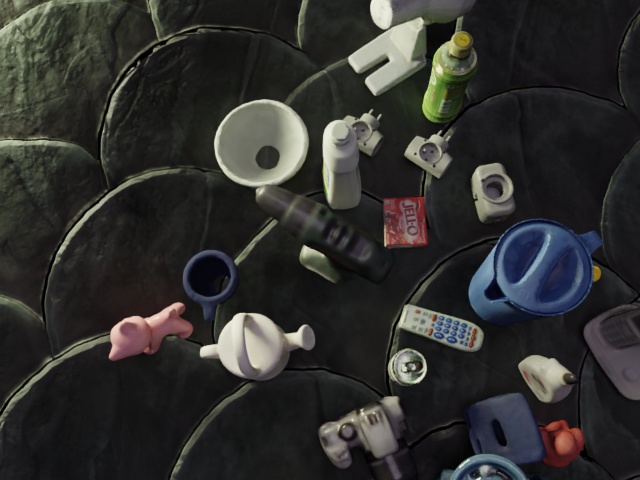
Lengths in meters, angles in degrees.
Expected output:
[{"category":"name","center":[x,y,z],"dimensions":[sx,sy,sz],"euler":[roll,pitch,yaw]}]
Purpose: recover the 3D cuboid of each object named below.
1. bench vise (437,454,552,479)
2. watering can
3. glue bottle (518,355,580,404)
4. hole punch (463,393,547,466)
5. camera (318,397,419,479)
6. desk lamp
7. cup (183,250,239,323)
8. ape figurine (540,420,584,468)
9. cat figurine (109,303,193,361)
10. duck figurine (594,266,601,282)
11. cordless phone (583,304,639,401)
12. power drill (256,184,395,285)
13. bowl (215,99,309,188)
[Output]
[{"category":"bench vise","center":[0.281,0.362,0.809],"dimensions":[0.207,0.220,0.121],"euler":[-11,75,0]},{"category":"watering can","center":[-0.098,0.162,0.890],"dimensions":[0.173,0.194,0.101],"euler":[-29,76,-5]},{"category":"glue bottle","center":[0.354,0.210,0.868],"dimensions":[0.037,0.173,0.078],"euler":[-34,76,-6]},{"category":"hole punch","center":[0.284,0.300,0.891],"dimensions":[0.101,0.091,0.108],"euler":[-17,75,-2]},{"category":"camera","center":[0.084,0.327,0.888],"dimensions":[0.143,0.101,0.137],"euler":[-24,76,-3]},{"category":"desk lamp","center":[0.160,-0.386,1.008],"dimensions":[0.203,0.213,0.118],"euler":[-35,77,-6]},{"category":"cup","center":[-0.175,0.084,0.965],"dimensions":[0.091,0.095,0.118],"euler":[-2,76,2]},{"category":"ape figurine","center":[0.370,0.314,0.883],"dimensions":[0.077,0.092,0.076],"euler":[19,77,8]},{"category":"cat figurine","center":[-0.285,0.148,0.942],"dimensions":[0.128,0.118,0.067],"euler":[-29,76,-5]},{"category":"duck figurine","center":[0.411,0.053,0.951],"dimensions":[0.104,0.086,0.077],"euler":[10,76,5]},{"category":"cordless phone","center":[0.496,0.165,0.867],"dimensions":[0.094,0.185,0.147],"euler":[-30,76,-5]},{"category":"power drill","center":[0.008,0.003,0.918],"dimensions":[0.229,0.208,0.076],"euler":[28,79,9]},{"category":"bowl","center":[-0.101,-0.162,1.035],"dimensions":[0.167,0.075,0.167],"euler":[-1,76,3]}]
